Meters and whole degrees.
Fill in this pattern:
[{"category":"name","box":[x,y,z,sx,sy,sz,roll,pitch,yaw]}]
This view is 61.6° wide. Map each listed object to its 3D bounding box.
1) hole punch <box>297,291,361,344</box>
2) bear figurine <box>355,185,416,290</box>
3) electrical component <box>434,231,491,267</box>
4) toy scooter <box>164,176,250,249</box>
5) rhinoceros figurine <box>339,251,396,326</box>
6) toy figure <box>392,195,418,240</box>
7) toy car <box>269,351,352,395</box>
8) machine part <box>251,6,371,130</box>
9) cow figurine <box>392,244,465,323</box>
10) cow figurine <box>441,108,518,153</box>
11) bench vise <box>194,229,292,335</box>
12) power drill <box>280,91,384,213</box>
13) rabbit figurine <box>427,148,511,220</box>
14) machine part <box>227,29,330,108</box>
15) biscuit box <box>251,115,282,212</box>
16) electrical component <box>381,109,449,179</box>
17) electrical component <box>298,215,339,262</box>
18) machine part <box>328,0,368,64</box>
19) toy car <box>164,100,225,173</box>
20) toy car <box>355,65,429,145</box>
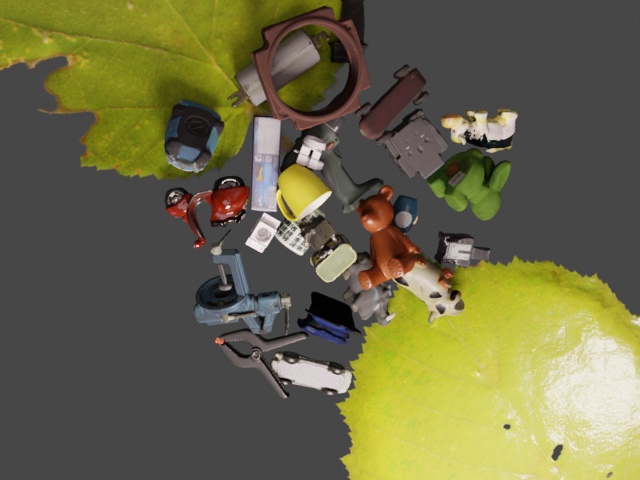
[{"category":"hole punch","box":[0.012,0.194,1.239,0.142,0.116,0.092,27,107,-13]},{"category":"bear figurine","box":[0.129,-0.010,1.159,0.120,0.132,0.195,-22,88,36]},{"category":"electrical component","box":[0.337,0.022,1.269,0.119,0.048,0.074,2,105,-9]},{"category":"toy scooter","box":[-0.232,-0.057,1.144,0.184,0.075,0.135,-13,83,-4]},{"category":"rhinoceros figurine","box":[0.111,0.117,1.256,0.112,0.073,0.190,-26,105,-12]},{"category":"toy figure","box":[0.179,-0.026,1.233,0.064,0.058,0.154,22,105,26]},{"category":"toy car","box":[-0.023,0.319,1.293,0.202,0.056,0.073,15,97,-8]},{"category":"machine part","box":[-0.016,-0.327,1.035,0.201,0.087,0.201,-21,112,-4]},{"category":"cow figurine","box":[0.253,0.113,1.255,0.195,0.085,0.127,35,131,-3]},{"category":"cow figurine","box":[0.350,-0.241,1.195,0.167,0.068,0.098,-5,111,-6]},{"category":"bench vise","box":[-0.178,0.106,1.173,0.224,0.129,0.240,-1,125,12]},{"category":"power drill","box":[0.044,-0.176,1.162,0.232,0.086,0.207,-43,110,6]},{"category":"rabbit figurine","box":[0.351,-0.122,1.218,0.170,0.121,0.159,37,90,-33]},{"category":"machine part","box":[-0.087,-0.352,1.099,0.243,0.079,0.079,-36,106,2]},{"category":"biscuit box","box":[-0.117,-0.163,1.151,0.059,0.063,0.202,2,105,-9]},{"category":"electrical component","box":[0.213,-0.204,1.189,0.115,0.058,0.134,-40,106,6]},{"category":"electrical component","box":[-0.002,-0.005,1.141,0.078,0.045,0.102,-38,133,-7]},{"category":"machine part","box":[0.063,-0.437,1.118,0.084,0.039,0.138,6,105,-4]},{"category":"toy car","box":[-0.265,-0.196,1.097,0.109,0.103,0.162,16,57,-19]},{"category":"toy car","box":[0.153,-0.289,1.142,0.089,0.053,0.202,47,69,-14]}]
